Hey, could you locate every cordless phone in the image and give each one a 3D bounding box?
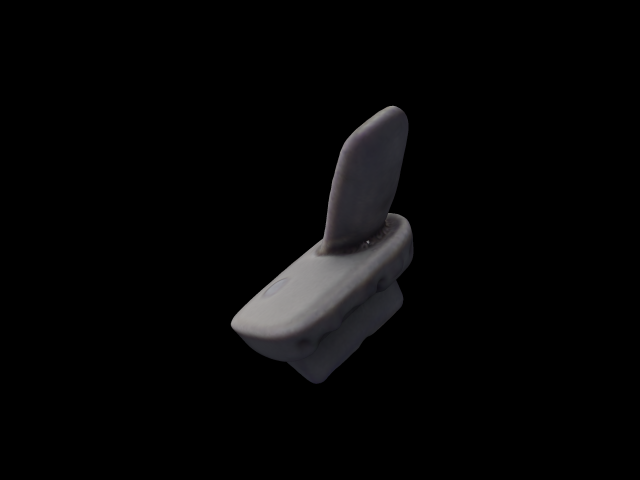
[{"bbox_3d":[0.004,0.001,0.400,0.094,0.185,0.148,33,58,24],"label":"cordless phone"}]
